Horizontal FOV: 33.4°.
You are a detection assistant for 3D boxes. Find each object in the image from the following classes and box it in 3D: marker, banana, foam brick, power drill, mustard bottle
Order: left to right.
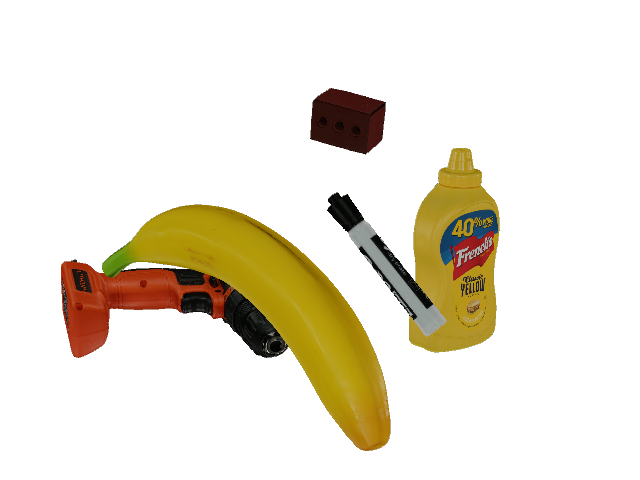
[{"bbox_3d":[-0.131,0.059,0.951,0.187,0.057,0.185,-4,22,-19],"label":"power drill"},{"bbox_3d":[-0.031,0.030,0.557,0.198,0.070,0.037,31,17,30],"label":"banana"},{"bbox_3d":[0.033,-0.144,1.284,0.078,0.053,0.051,17,32,21],"label":"foam brick"},{"bbox_3d":[0.045,0.015,0.759,0.020,0.121,0.020,-37,-6,-5],"label":"marker"},{"bbox_3d":[0.131,0.006,1.029,0.096,0.192,0.058,-10,18,-36],"label":"mustard bottle"}]
